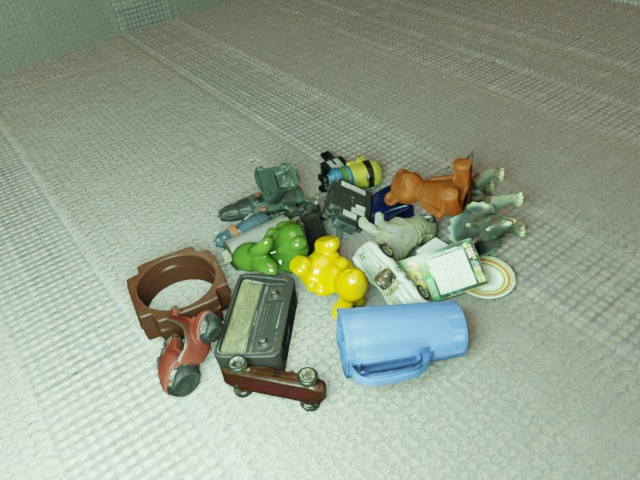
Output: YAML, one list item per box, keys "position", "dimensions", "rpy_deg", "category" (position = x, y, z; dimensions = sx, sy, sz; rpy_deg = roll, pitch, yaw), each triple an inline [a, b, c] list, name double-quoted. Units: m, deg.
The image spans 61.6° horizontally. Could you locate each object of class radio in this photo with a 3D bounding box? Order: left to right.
- position: [-0.125, 0.173, 1.115]
  dimensions: [0.131, 0.073, 0.230]
  rpy_deg: [0, 42, 8]
  category: "radio"

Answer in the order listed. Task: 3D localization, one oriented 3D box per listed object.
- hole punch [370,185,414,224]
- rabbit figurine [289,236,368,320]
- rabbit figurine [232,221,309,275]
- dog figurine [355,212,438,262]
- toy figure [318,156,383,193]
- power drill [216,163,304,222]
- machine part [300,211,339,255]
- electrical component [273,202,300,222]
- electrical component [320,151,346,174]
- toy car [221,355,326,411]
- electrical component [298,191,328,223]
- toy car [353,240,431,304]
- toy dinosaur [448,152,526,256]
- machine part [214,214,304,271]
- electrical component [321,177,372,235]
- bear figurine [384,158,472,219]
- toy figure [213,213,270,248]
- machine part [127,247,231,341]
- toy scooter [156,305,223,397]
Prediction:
- position: [0.181, -0.084, 1.367]
  dimensions: [0.116, 0.092, 0.142]
  rpy_deg: [-4, 44, 8]
  category: "hole punch"
- position: [0.035, 0.090, 1.129]
  dimensions: [0.122, 0.162, 0.173]
  rpy_deg: [-31, 25, -28]
  category: "rabbit figurine"
- position: [-0.113, 0.035, 1.212]
  dimensions: [0.170, 0.121, 0.159]
  rpy_deg: [-16, 9, -6]
  category: "rabbit figurine"
- position: [0.194, 0.018, 1.255]
  dimensions: [0.190, 0.172, 0.121]
  rpy_deg: [7, 1, -25]
  category: "dog figurine"
- position: [0.087, -0.167, 1.472]
  dimensions: [0.180, 0.082, 0.089]
  rpy_deg: [-15, 42, -22]
  category: "toy figure"
- position: [-0.143, -0.110, 1.366]
  dimensions: [0.232, 0.207, 0.086]
  rpy_deg: [-12, 69, -19]
  category: "power drill"
- position: [-0.003, -0.004, 1.306]
  dimensions: [0.084, 0.039, 0.139]
  rpy_deg: [-20, 70, -6]
  category: "machine part"
- position: [-0.073, -0.060, 1.386]
  dimensions: [0.063, 0.094, 0.021]
  rpy_deg: [-45, 47, 12]
  category: "electrical component"
- position: [0.038, -0.208, 1.555]
  dimensions: [0.075, 0.047, 0.119]
  rpy_deg: [-23, 43, -19]
  category: "electrical component"
- position: [-0.085, 0.261, 0.998]
  dimensions: [0.202, 0.089, 0.053]
  rpy_deg: [6, 43, 16]
  category: "toy car"
- position: [-0.015, -0.077, 1.375]
  dimensions: [0.045, 0.102, 0.078]
  rpy_deg: [4, 57, 25]
  category: "electrical component"
- position: [0.152, 0.089, 1.130]
  dimensions: [0.202, 0.073, 0.056]
  rpy_deg: [50, 31, 14]
  category: "toy car"
- position: [0.380, -0.095, 1.339]
  dimensions: [0.192, 0.131, 0.405]
  rpy_deg: [-10, 35, -5]
  category: "toy dinosaur"
- position: [-0.145, 0.005, 1.311]
  dimensions: [0.243, 0.079, 0.079]
  rpy_deg: [-27, 45, -23]
  category: "machine part"
- position: [0.068, -0.081, 1.355]
  dimensions: [0.115, 0.058, 0.134]
  rpy_deg: [23, 47, -12]
  category: "electrical component"
- position: [0.243, -0.126, 1.235]
  dimensions: [0.196, 0.131, 0.120]
  rpy_deg: [21, 68, 27]
  category: "bear figurine"
- position: [-0.196, -0.017, 1.358]
  dimensions: [0.154, 0.057, 0.064]
  rpy_deg: [-27, 38, -16]
  category: "toy figure"
- position: [-0.310, 0.119, 1.193]
  dimensions: [0.201, 0.087, 0.202]
  rpy_deg: [-22, 42, -18]
  category: "machine part"
- position: [-0.269, 0.202, 1.047]
  dimensions: [0.135, 0.075, 0.183]
  rpy_deg: [32, 96, 35]
  category: "toy scooter"
